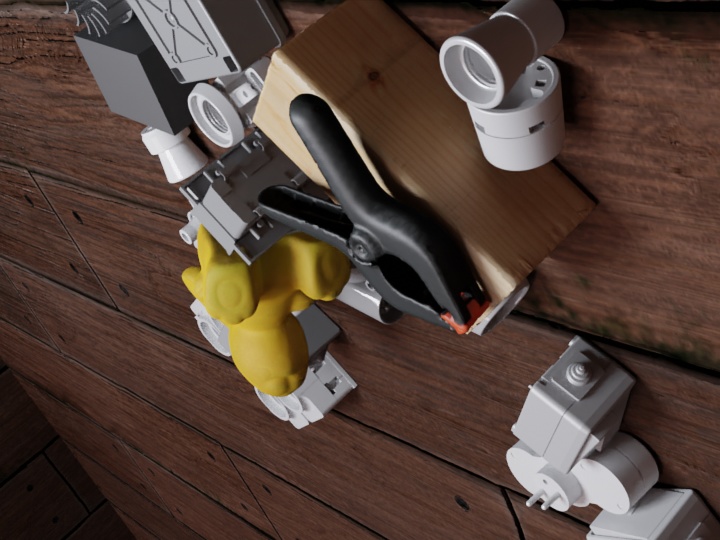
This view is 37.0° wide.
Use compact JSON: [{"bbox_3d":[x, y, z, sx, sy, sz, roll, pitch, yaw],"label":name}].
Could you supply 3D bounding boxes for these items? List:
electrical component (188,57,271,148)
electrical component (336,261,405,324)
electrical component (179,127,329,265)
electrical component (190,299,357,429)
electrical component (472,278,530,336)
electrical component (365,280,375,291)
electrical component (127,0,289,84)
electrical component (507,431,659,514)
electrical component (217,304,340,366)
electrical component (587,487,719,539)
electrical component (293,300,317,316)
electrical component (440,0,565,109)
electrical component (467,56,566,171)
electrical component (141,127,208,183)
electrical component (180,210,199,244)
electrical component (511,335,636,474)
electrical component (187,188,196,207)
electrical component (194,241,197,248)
[{"bbox_3d":[-0.101,-0.136,0.871,0.058,0.057,0.078,52,155,-9],"label":"electrical component"},{"bbox_3d":[0.000,0.000,0.921,0.077,0.044,0.079,26,147,38],"label":"electrical component"},{"bbox_3d":[-0.065,-0.073,0.828,0.078,0.121,0.063,47,153,1],"label":"electrical component"},{"bbox_3d":[-0.102,0.086,1.190,0.186,0.060,0.105,49,155,-1],"label":"electrical component"},{"bbox_3d":[0.086,0.010,0.784,0.057,0.058,0.078,44,155,15],"label":"electrical component"},{"bbox_3d":[0.035,-0.012,0.804,0.043,0.081,0.043,37,153,23],"label":"electrical component"},{"bbox_3d":[-0.122,-0.202,0.810,0.109,0.056,0.108,6,133,55],"label":"electrical component"},{"bbox_3d":[0.164,0.167,0.858,0.138,0.074,0.052,-6,116,60],"label":"electrical component"},{"bbox_3d":[-0.084,0.066,1.090,0.100,0.100,0.048,43,142,10],"label":"electrical component"},{"bbox_3d":[0.230,0.204,0.825,0.061,0.062,0.096,52,155,-9],"label":"electrical component"},{"bbox_3d":[-0.066,-0.001,1.021,0.075,0.047,0.083,49,155,-2],"label":"electrical component"},{"bbox_3d":[0.081,-0.124,0.588,0.044,0.065,0.044,37,152,23],"label":"electrical component"},{"bbox_3d":[0.093,-0.092,0.630,0.055,0.055,0.047,27,152,38],"label":"electrical component"},{"bbox_3d":[-0.179,-0.118,1.037,0.045,0.045,0.055,5,131,56],"label":"electrical component"},{"bbox_3d":[-0.151,-0.051,1.068,0.048,0.062,0.048,37,153,23],"label":"electrical component"},{"bbox_3d":[0.160,0.099,0.787,0.061,0.062,0.096,39,153,20],"label":"electrical component"},{"bbox_3d":[-0.119,-0.065,1.010,0.080,0.051,0.080,37,153,23],"label":"electrical component"},{"bbox_3d":[-0.137,-0.020,1.115,0.078,0.040,0.040,40,154,15],"label":"electrical component"}]
